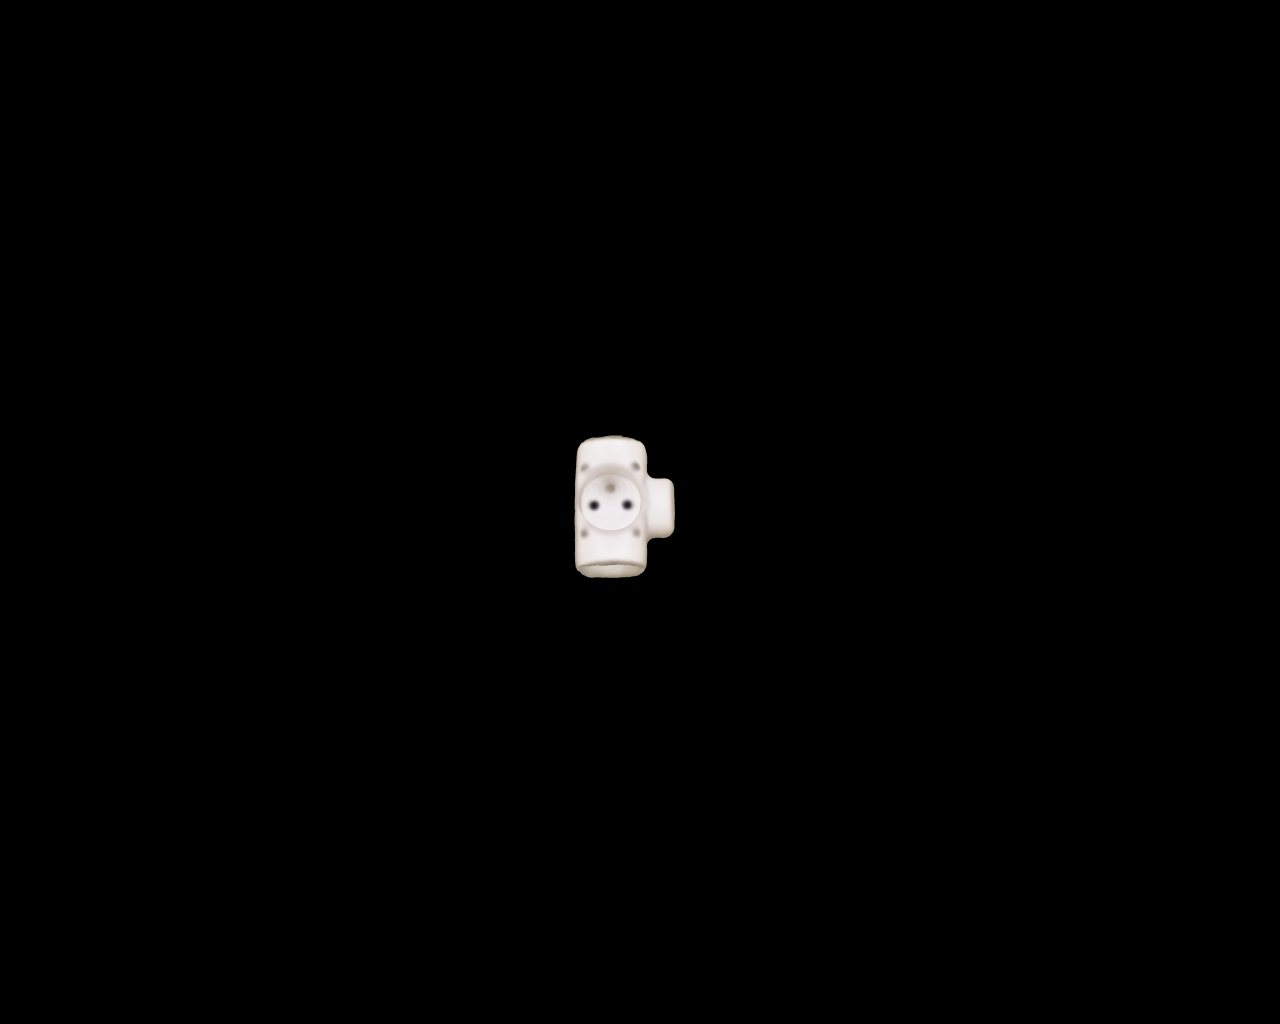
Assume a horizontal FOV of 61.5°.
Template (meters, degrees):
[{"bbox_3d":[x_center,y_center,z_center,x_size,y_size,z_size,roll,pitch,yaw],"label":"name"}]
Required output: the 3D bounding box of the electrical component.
[{"bbox_3d":[0.001,-0.003,0.650,0.079,0.077,0.044,0,-15,0],"label":"electrical component"}]
